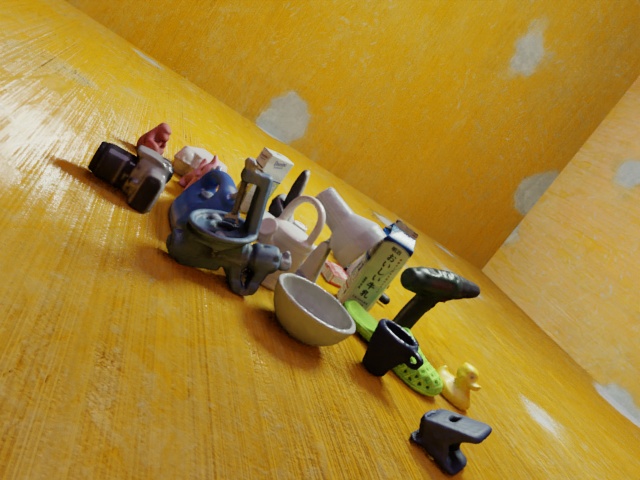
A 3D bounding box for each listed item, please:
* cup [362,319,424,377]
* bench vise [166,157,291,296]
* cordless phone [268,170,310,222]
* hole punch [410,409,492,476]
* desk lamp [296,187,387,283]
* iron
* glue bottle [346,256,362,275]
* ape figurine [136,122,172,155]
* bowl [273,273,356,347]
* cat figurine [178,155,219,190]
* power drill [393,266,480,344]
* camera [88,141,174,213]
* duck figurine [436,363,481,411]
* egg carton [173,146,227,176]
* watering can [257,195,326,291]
[{"bbox_3d":[0.134,0.220,1.080,0.117,0.095,0.092,45,15,35],"label":"cup"},{"bbox_3d":[-0.130,-0.026,0.994,0.208,0.219,0.121,23,18,-44],"label":"bench vise"},{"bbox_3d":[-0.071,-0.106,1.511,0.094,0.185,0.147,34,13,-6],"label":"cordless phone"},{"bbox_3d":[0.219,0.320,0.954,0.101,0.091,0.109,42,14,25],"label":"hole punch"},{"bbox_3d":[0.012,0.005,1.266,0.203,0.213,0.118,38,13,8],"label":"desk lamp"},{"bbox_3d":[-0.219,-0.083,1.142,0.119,0.141,0.257,28,15,-32],"label":"iron"},{"bbox_3d":[0.133,0.056,1.487,0.078,0.173,0.037,28,15,-31],"label":"glue bottle"},{"bbox_3d":[-0.389,-0.239,1.371,0.076,0.092,0.078,39,13,14],"label":"ape figurine"},{"bbox_3d":[-0.023,0.137,1.017,0.168,0.074,0.167,34,13,-8],"label":"bowl"},{"bbox_3d":[-0.261,-0.145,1.311,0.067,0.117,0.127,27,15,-34],"label":"cat figurine"},{"bbox_3d":[0.255,0.156,1.368,0.230,0.208,0.075,26,16,-37],"label":"power drill"},{"bbox_3d":[-0.354,-0.139,1.083,0.137,0.100,0.143,31,14,-21],"label":"camera"},{"bbox_3d":[0.302,0.304,1.240,0.078,0.086,0.104,21,19,-49],"label":"duck figurine"},{"bbox_3d":[-0.303,-0.185,1.452,0.107,0.069,0.150,38,13,8],"label":"egg carton"},{"bbox_3d":[-0.063,-0.001,1.135,0.101,0.194,0.173,37,13,7],"label":"watering can"}]
